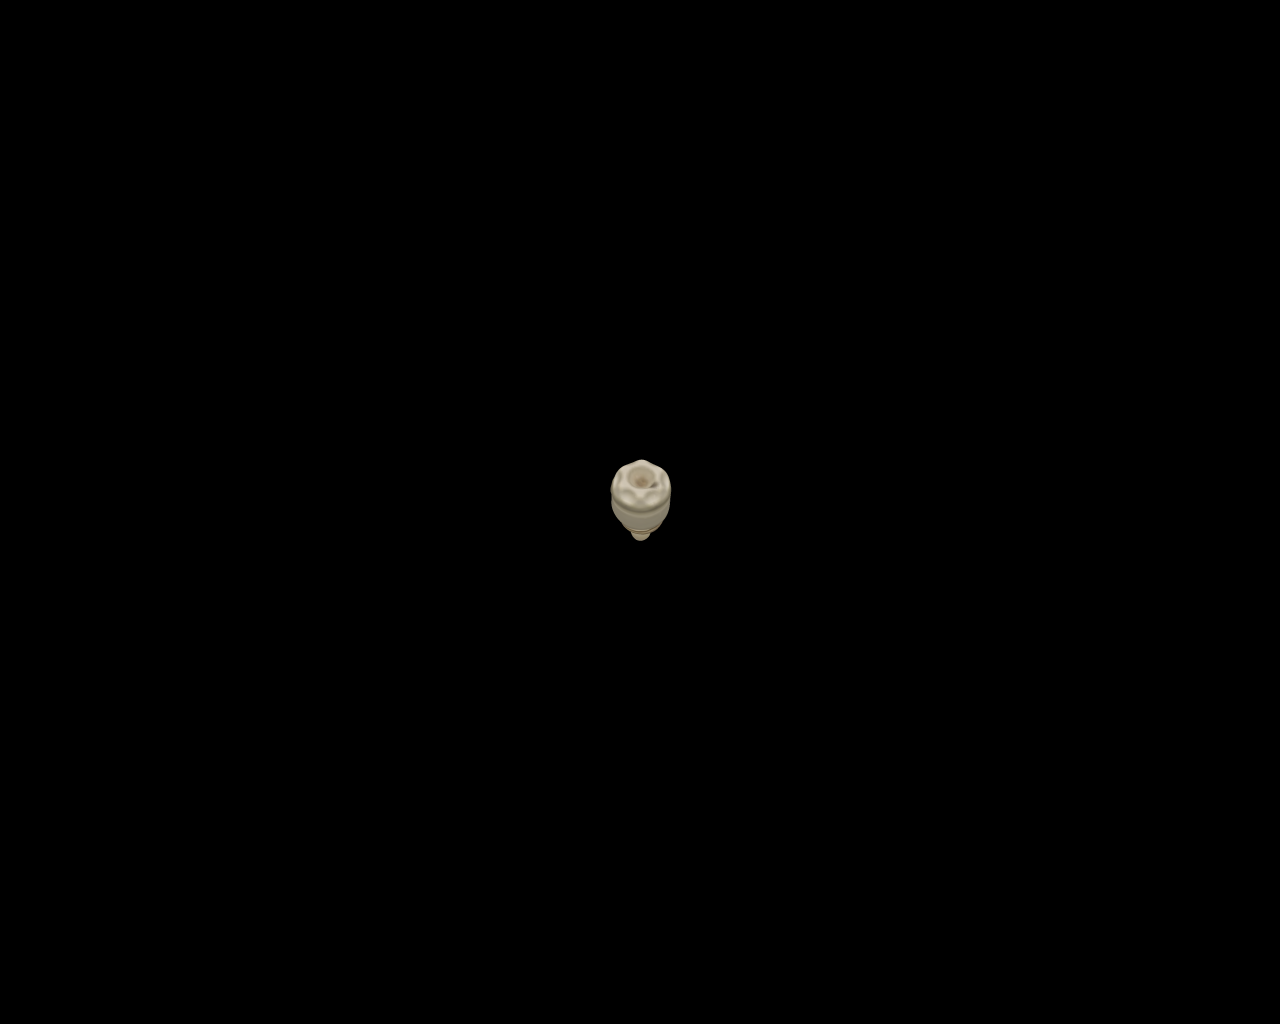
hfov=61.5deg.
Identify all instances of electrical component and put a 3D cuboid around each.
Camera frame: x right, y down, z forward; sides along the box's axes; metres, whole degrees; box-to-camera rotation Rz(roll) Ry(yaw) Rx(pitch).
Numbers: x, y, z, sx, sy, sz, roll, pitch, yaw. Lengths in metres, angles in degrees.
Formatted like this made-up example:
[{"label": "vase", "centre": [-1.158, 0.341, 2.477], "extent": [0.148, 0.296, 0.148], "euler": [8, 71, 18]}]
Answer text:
[{"label": "electrical component", "centre": [0.001, -0.003, 0.650], "extent": [0.035, 0.035, 0.061], "euler": [0, -37, 0]}]
